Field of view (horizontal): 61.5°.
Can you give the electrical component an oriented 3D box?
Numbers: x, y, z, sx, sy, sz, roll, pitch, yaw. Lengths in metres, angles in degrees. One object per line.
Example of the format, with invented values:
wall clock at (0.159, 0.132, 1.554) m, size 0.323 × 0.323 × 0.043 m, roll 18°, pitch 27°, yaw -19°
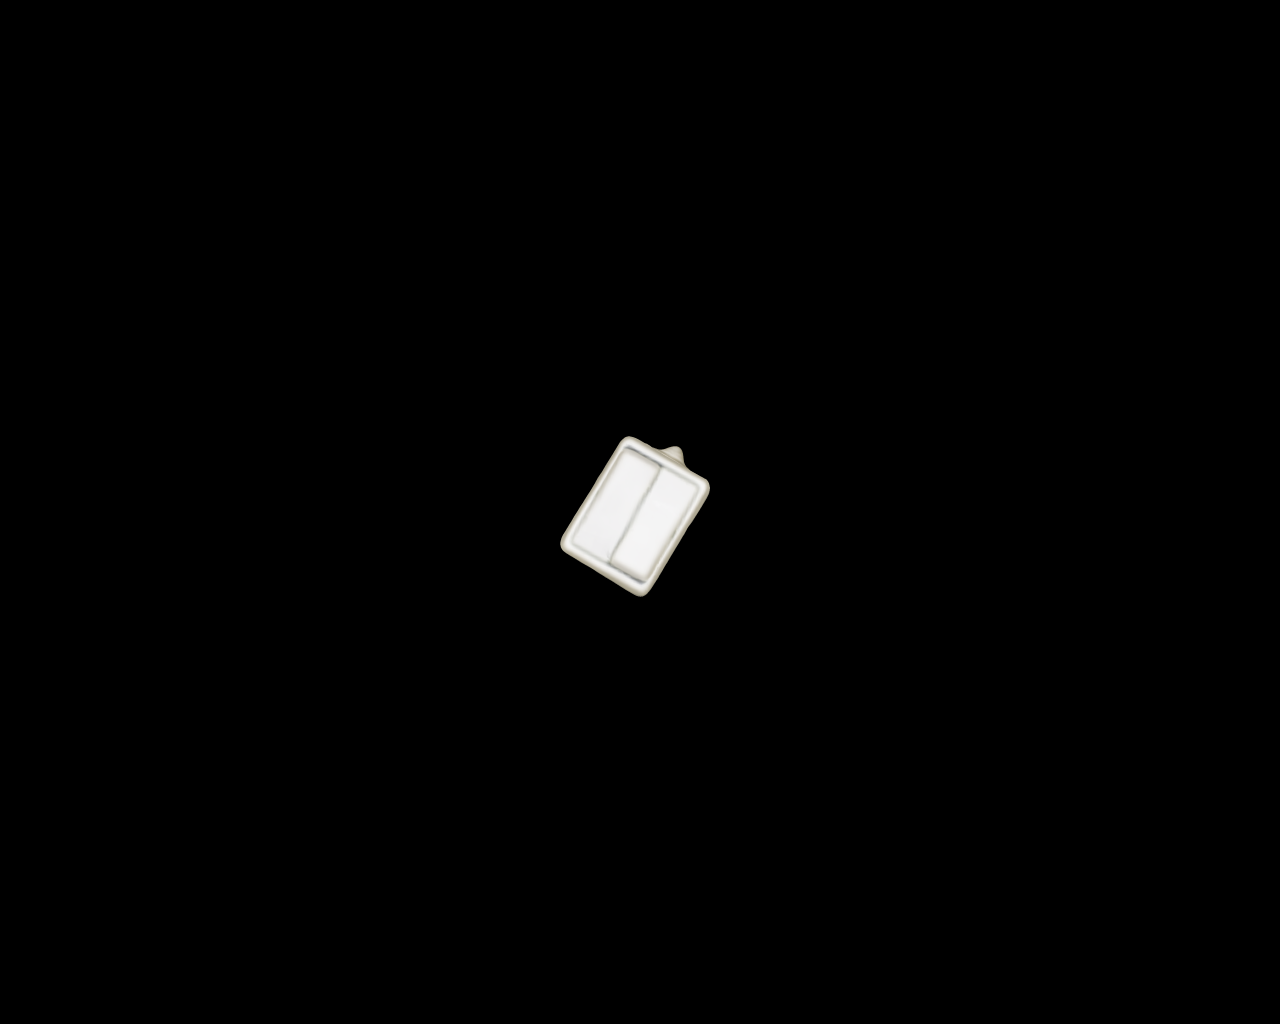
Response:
electrical component at (0.001, -0.003, 0.650) m, size 0.062 × 0.096 × 0.061 m, roll 32°, pitch -4°, yaw 2°
